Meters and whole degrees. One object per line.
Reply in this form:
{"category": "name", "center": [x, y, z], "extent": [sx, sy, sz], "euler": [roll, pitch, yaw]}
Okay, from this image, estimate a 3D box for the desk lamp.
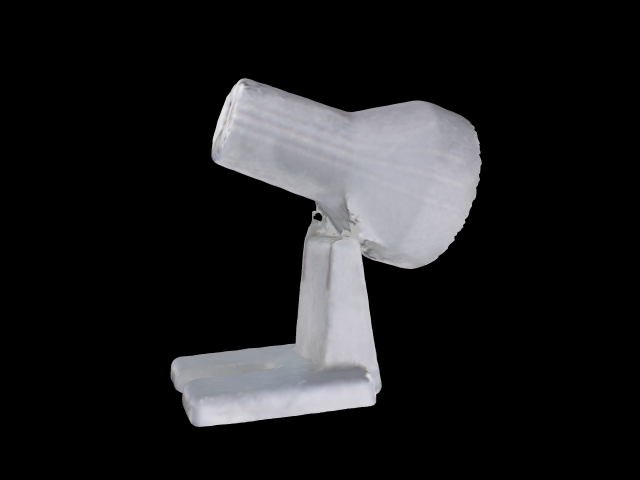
{"category": "desk lamp", "center": [0.004, 0.001, 0.400], "extent": [0.204, 0.213, 0.117], "euler": [-1, 4, -23]}
